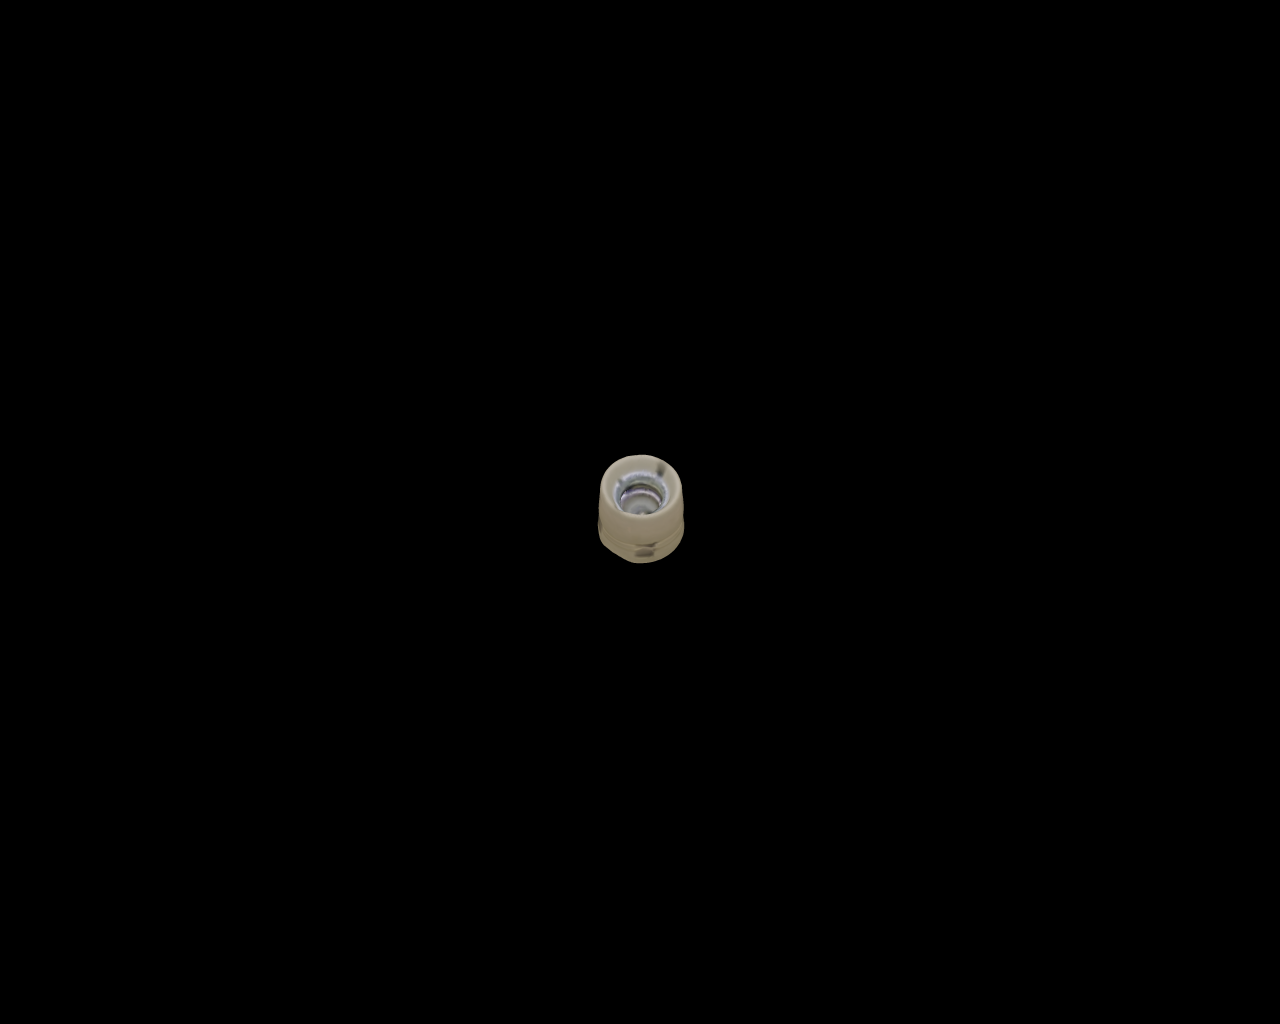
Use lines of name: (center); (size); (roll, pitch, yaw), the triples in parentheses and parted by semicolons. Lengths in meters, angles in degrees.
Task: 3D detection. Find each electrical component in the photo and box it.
electrical component: (0.001, -0.003, 0.650); (0.055, 0.055, 0.047); (0, -35, 0)
